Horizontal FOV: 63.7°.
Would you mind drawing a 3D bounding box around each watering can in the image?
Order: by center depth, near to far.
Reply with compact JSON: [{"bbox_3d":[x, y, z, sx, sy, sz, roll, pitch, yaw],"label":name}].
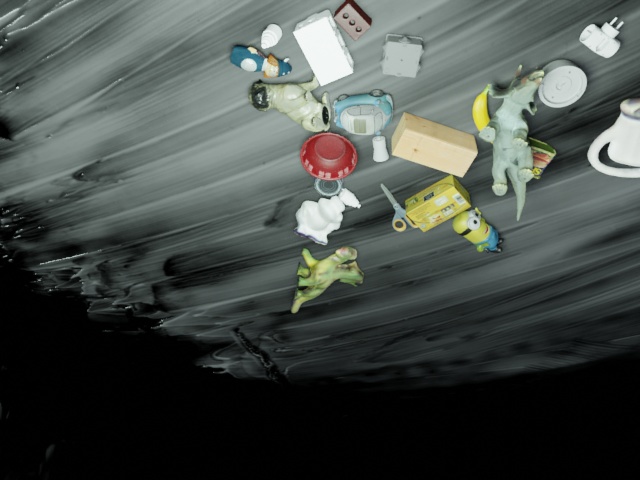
[{"bbox_3d":[0.872,-0.257,1.305,0.347,0.106,0.219,-1,130,8],"label":"watering can"}]

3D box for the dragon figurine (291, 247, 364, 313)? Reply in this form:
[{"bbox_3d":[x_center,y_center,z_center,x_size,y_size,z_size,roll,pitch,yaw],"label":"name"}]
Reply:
[{"bbox_3d":[0.032,0.143,1.785,0.243,0.125,0.400,4,142,-7],"label":"dragon figurine"}]

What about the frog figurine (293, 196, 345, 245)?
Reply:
[{"bbox_3d":[0.005,-0.080,1.586,0.137,0.124,0.157,31,111,-2],"label":"frog figurine"}]
